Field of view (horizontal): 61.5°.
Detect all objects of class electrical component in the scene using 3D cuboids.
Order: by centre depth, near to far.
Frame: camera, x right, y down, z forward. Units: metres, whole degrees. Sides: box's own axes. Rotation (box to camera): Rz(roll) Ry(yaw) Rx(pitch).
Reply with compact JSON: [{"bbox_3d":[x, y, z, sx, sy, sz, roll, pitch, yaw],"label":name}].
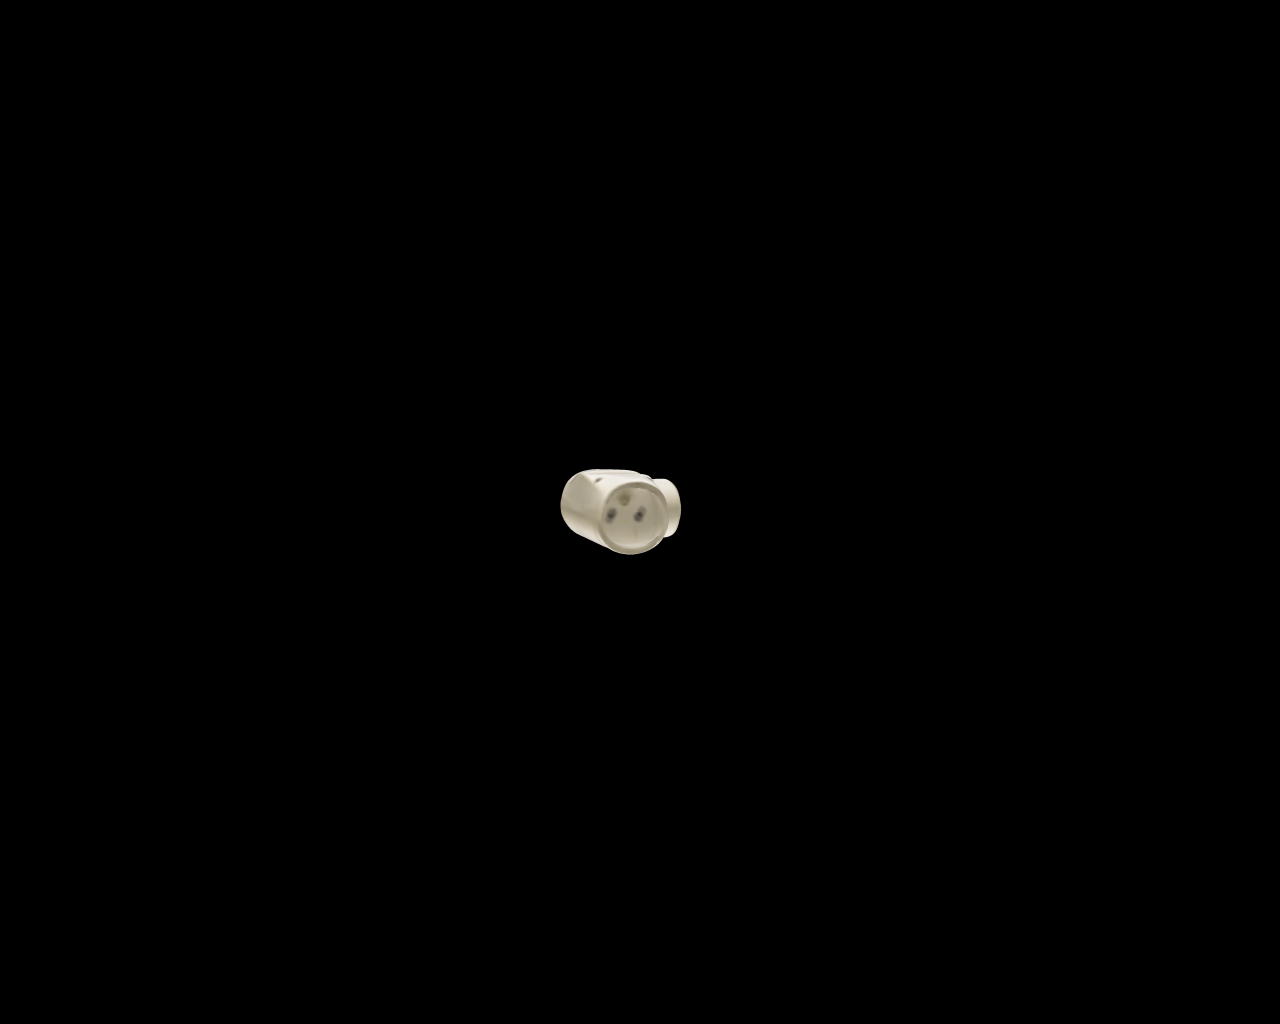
[{"bbox_3d":[0.001,-0.003,0.650,0.079,0.043,0.077,-3,8,-19],"label":"electrical component"}]
